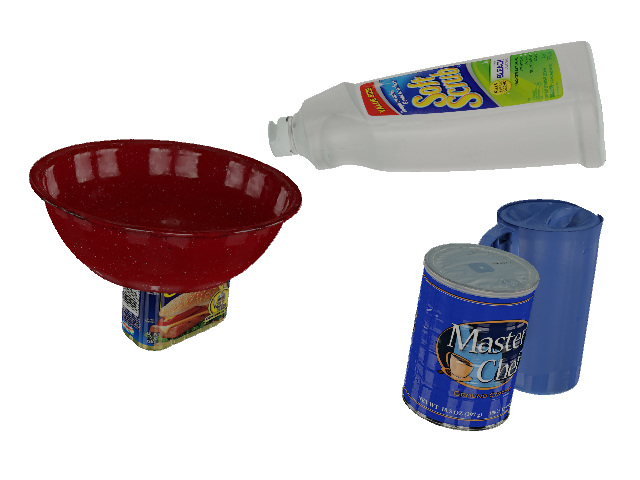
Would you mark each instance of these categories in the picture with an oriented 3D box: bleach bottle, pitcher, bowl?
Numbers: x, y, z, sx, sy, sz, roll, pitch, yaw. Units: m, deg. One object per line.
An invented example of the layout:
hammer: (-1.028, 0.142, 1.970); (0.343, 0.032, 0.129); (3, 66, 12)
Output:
bleach bottle: (0.083, -0.089, 0.813); (0.251, 0.068, 0.102); (-7, 42, 13)
pitcher: (0.283, 0.076, 1.395); (0.149, 0.243, 0.144); (6, 20, 16)
bowl: (-0.094, -0.011, 0.645); (0.162, 0.055, 0.162); (7, 21, -3)

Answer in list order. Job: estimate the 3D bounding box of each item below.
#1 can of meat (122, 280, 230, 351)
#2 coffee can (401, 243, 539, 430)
can of meat: (-0.125, 0.039, 0.930); (0.101, 0.084, 0.058); (-22, 42, -40)
coffee can: (0.135, 0.086, 0.972); (0.103, 0.140, 0.103); (6, 23, -3)
